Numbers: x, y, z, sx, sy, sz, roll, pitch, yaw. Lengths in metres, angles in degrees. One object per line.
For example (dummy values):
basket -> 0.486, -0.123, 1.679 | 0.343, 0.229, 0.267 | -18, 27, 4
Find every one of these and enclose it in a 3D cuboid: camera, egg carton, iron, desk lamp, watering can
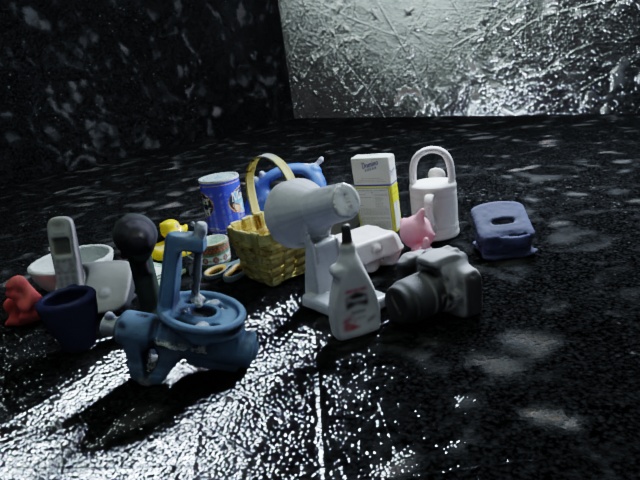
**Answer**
camera -> 0.158, 0.067, 0.889 | 0.137, 0.101, 0.142 | -18, 21, -29
egg carton -> 0.081, 0.022, 1.105 | 0.151, 0.069, 0.107 | -18, 21, -29
iron -> -0.096, -0.138, 1.540 | 0.258, 0.141, 0.118 | -9, 18, -5
desk lamp -> 0.009, 0.003, 0.959 | 0.118, 0.214, 0.202 | -21, 23, -35
watering can -> 0.240, -0.106, 1.226 | 0.101, 0.194, 0.172 | -8, 18, -3

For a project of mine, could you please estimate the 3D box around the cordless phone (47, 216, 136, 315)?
cordless phone -> -0.423, 0.045, 1.049 | 0.147, 0.185, 0.094 | -6, 18, 4

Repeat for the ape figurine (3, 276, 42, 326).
ape figurine -> -0.549, 0.109, 1.053 | 0.076, 0.092, 0.077 | -18, 21, -30

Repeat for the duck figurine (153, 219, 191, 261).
duck figurine -> -0.347, -0.004, 1.324 | 0.105, 0.086, 0.077 | -15, 20, -22

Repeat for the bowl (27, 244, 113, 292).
bowl -> -0.505, 0.070, 1.181 | 0.167, 0.075, 0.167 | -7, 18, 2

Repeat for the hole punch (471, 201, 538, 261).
hole punch -> 0.349, -0.019, 1.089 | 0.108, 0.091, 0.101 | -7, 18, 2

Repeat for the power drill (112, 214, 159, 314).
power drill -> -0.286, 0.052, 0.936 | 0.076, 0.208, 0.229 | -15, 20, -21

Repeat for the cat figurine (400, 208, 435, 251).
cat figurine -> 0.182, 0.003, 1.045 | 0.067, 0.118, 0.127 | -7, 18, 1

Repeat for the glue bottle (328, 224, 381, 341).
glue bottle -> 0.045, 0.059, 0.842 | 0.078, 0.173, 0.037 | -15, 20, -21

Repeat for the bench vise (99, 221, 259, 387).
bench vise -> -0.199, 0.089, 0.773 | 0.208, 0.220, 0.121 | -12, 19, -13

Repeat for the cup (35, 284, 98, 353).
cup -> -0.402, 0.128, 0.935 | 0.092, 0.095, 0.117 | -12, 19, -13
